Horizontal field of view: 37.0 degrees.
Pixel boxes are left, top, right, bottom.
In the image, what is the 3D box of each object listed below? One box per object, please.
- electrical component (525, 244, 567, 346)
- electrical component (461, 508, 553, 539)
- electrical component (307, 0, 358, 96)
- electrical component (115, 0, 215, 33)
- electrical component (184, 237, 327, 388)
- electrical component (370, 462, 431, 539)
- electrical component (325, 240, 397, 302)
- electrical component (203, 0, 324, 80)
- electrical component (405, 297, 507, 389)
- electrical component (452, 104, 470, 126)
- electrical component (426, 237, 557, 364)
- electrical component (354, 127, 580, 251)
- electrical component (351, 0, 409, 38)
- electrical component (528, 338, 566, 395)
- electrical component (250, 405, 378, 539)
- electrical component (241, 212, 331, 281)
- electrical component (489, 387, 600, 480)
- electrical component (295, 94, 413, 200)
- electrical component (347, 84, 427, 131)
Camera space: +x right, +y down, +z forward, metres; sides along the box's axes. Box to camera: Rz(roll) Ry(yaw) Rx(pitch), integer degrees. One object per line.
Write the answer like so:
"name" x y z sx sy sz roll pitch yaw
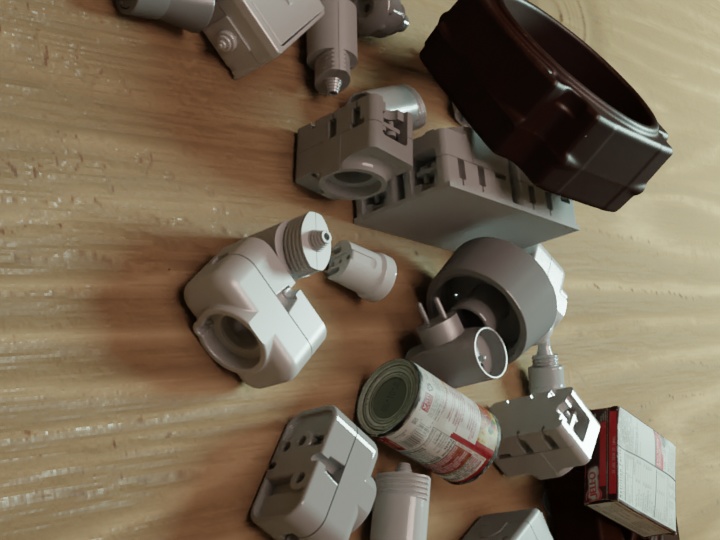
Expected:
"electrical component" 0.157 0.026 1.021 0.059 0.054 0.095 44 47 -28
"electrical component" 0.135 0.253 0.901 0.061 0.062 0.096 -35 102 -49
"electrical component" -0.024 -0.185 0.911 0.043 0.043 0.081 19 62 -43
"electrical component" -0.145 -0.199 0.785 0.065 0.044 0.044 -1 76 -43
"electrical component" -0.076 0.034 0.759 0.095 0.054 0.059 56 42 -17
"electrical component" 0.031 0.188 0.826 0.043 0.043 0.081 30 55 -38
"electrical component" 0.000 0.000 0.869 0.046 0.040 0.040 25 58 -33
"electrical component" -0.079 -0.198 0.841 0.061 0.061 0.096 55 43 -18
"electrical component" 0.072 0.060 0.895 0.043 0.077 0.079 -31 99 -49
"electrical component" 0.107 -0.190 1.058 0.079 0.043 0.077 34 52 -36
"electrical component" 0.108 0.033 0.927 0.060 0.108 0.108 -41 106 -42
"electrical component" 0.095 -0.066 0.948 0.186 0.105 0.060 13 66 -45
"electrical component" 0.021 -0.232 0.979 0.062 0.048 0.048 6 71 -54
"electrical component" 0.177 0.093 1.026 0.035 0.035 0.061 -4 91 -49
"electrical component" -0.028 0.153 0.766 0.059 0.054 0.095 46 46 -26
"electrical component" -0.052 -0.013 0.783 0.043 0.081 0.043 20 61 -42
"electrical component" 0.160 0.147 0.950 0.055 0.089 0.050 51 44 -22
"electrical component" -0.005 -0.093 0.860 0.050 0.089 0.055 23 59 -41
"electrical component" 0.028 -0.141 0.951 0.081 0.043 0.043 -22 92 -50
